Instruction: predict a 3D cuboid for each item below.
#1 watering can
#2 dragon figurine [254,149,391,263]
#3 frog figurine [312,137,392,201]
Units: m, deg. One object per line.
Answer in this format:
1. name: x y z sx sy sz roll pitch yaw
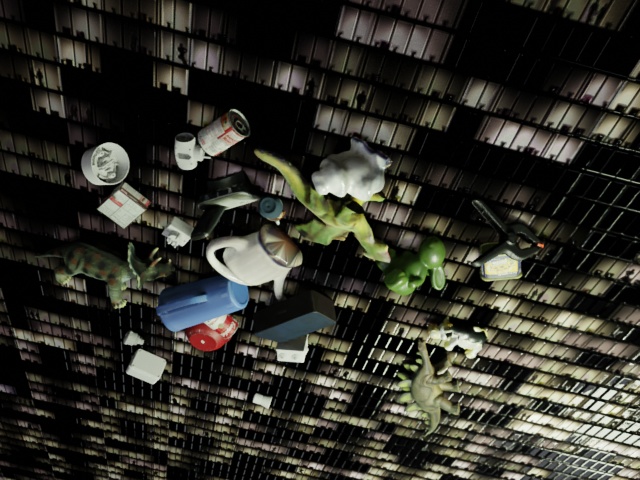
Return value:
1. watering can: -0.140 0.072 1.394 0.222 0.106 0.343 -28 135 29
2. dragon figurine: 0.004 -0.063 1.258 0.410 0.125 0.237 27 138 -2
3. frog figurine: 0.062 -0.136 1.131 0.138 0.161 0.121 46 163 11
